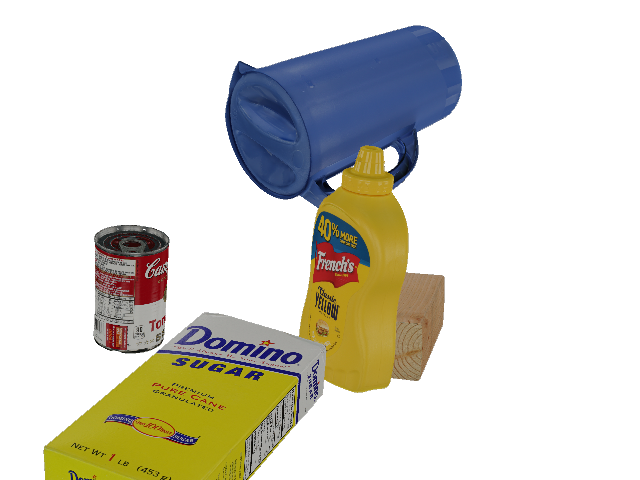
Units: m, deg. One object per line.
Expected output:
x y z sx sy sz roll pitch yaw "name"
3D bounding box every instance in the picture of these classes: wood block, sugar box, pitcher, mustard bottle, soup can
0.126 0.124 1.602 0.091 0.090 0.206 5 19 14 "wood block"
-0.073 0.105 0.635 0.093 0.048 0.176 14 30 20 "sugar box"
0.037 -0.134 1.108 0.242 0.149 0.145 -26 29 -34 "pitcher"
0.029 0.019 0.860 0.058 0.192 0.096 -4 21 -32 "mustard bottle"
-0.176 0.045 0.988 0.068 0.102 0.068 5 21 -2 "soup can"
